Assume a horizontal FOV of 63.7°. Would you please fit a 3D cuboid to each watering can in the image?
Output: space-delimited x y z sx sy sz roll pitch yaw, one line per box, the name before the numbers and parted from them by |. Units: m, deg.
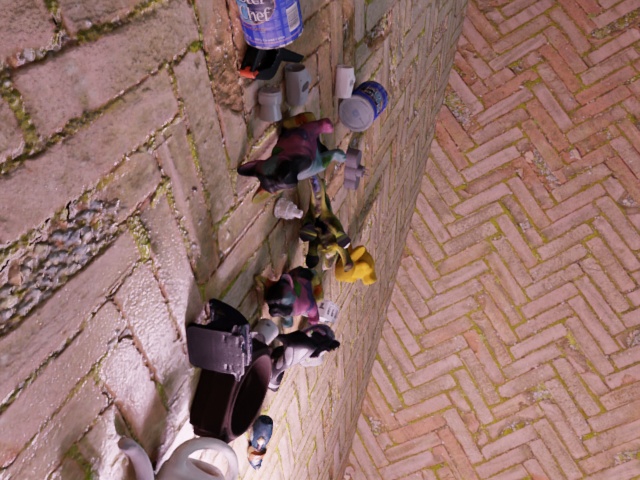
watering can | -0.275 0.461 0.924 0.104 0.227 0.342 15 -16 35

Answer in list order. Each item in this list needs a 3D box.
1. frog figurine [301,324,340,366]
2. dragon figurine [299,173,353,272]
frog figurine | -0.022 0.324 1.586 0.139 0.123 0.157 -41 -4 -22
dragon figurine | 0.004 -0.067 1.328 0.122 0.401 0.248 -8 34 0
